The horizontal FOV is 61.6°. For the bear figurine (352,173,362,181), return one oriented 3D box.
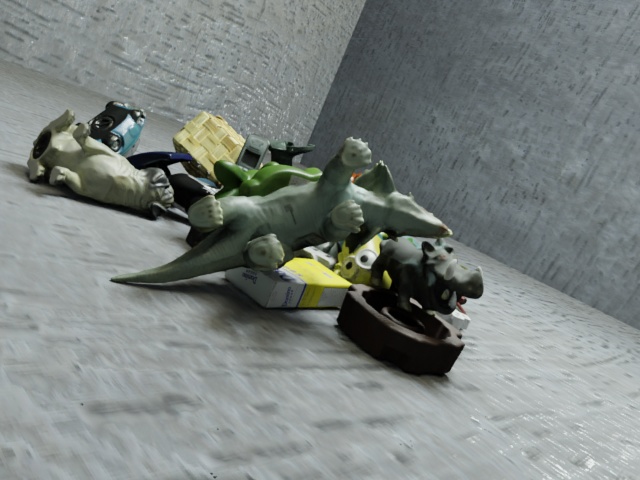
[{"bbox_3d":[0.053,-0.064,1.204,0.120,0.195,0.132,27,9,36],"label":"bear figurine"}]

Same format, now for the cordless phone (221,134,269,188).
[{"bbox_3d":[-0.121,-0.112,1.101,0.147,0.184,0.089,23,5,3],"label":"cordless phone"}]

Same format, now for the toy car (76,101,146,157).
[{"bbox_3d":[-0.440,-0.216,1.143,0.109,0.102,0.162,21,54,17],"label":"toy car"}]

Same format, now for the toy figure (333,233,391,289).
[{"bbox_3d":[0.076,0.019,0.904,0.089,0.082,0.180,30,31,-23],"label":"toy figure"}]

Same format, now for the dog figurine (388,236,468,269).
[{"bbox_3d":[0.225,0.058,1.225,0.219,0.108,0.192,25,6,-17],"label":"dog figurine"}]

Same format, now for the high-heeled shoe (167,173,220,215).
[{"bbox_3d":[-0.171,-0.045,0.984,0.145,0.086,0.248,9,-20,49],"label":"high-heeled shoe"}]

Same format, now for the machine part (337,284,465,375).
[{"bbox_3d":[0.110,0.124,0.752,0.179,0.056,0.179,22,11,-5],"label":"machine part"}]

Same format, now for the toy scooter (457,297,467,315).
[{"bbox_3d":[0.237,0.093,1.079,0.135,0.075,0.184,2,44,-55],"label":"toy scooter"}]

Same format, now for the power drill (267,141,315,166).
[{"bbox_3d":[-0.059,-0.107,1.162,0.232,0.207,0.086,20,29,38],"label":"power drill"}]

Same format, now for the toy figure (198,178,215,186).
[{"bbox_3d":[-0.258,-0.092,1.057,0.064,0.057,0.154,20,14,18],"label":"toy figure"}]

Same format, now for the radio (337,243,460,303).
[{"bbox_3d":[0.130,0.070,0.985,0.131,0.073,0.230,-2,24,-44],"label":"radio"}]

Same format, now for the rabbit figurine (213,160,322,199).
[{"bbox_3d":[-0.097,-0.067,0.858,0.159,0.121,0.170,5,9,-27],"label":"rabbit figurine"}]

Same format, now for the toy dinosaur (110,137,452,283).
[{"bbox_3d":[-0.041,-0.018,0.684,0.405,0.131,0.192,-15,-12,-5],"label":"toy dinosaur"}]

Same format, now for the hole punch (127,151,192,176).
[{"bbox_3d":[-0.332,-0.146,1.094,0.116,0.092,0.142,21,13,7],"label":"hole punch"}]

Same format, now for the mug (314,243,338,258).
[{"bbox_3d":[-0.002,-0.003,0.967,0.081,0.107,0.110,-23,6,-36],"label":"mug"}]

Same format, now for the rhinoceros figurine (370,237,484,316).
[{"bbox_3d":[0.150,0.048,0.757,0.073,0.112,0.190,18,5,-31],"label":"rhinoceros figurine"}]

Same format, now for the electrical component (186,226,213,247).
[{"bbox_3d":[-0.138,0.001,0.834,0.115,0.058,0.134,17,12,-42],"label":"electrical component"}]

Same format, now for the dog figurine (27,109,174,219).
[{"bbox_3d":[-0.349,-0.106,0.869,0.173,0.121,0.190,35,1,39],"label":"dog figurine"}]
